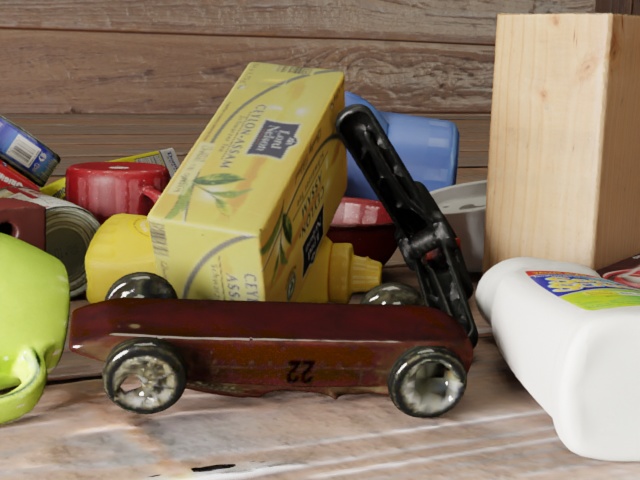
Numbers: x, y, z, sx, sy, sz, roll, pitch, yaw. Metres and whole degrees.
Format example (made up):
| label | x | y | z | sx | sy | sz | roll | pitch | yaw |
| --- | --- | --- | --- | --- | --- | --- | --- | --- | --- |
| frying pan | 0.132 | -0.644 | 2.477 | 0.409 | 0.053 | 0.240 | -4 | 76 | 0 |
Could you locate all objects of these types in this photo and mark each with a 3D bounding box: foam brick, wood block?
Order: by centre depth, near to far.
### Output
| label | x | y | z | sx | sy | sz | roll | pitch | yaw |
| --- | --- | --- | --- | --- | --- | --- | --- | --- | --- |
| foam brick | -0.204 | 0.014 | 0.665 | 0.052 | 0.078 | 0.051 | -6 | 11 | -38 |
| wood block | 0.182 | -0.058 | 0.776 | 0.090 | 0.206 | 0.090 | 10 | 14 | 40 |

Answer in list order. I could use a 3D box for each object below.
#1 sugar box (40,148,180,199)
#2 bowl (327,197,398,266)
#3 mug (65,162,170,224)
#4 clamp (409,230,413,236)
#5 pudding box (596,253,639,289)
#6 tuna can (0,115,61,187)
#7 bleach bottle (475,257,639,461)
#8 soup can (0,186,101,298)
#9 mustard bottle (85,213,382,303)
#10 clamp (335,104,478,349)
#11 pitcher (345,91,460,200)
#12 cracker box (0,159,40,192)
| label | x | y | z | sx | sy | sz | roll | pitch | yaw |
| --- | --- | --- | --- | --- | --- | --- | --- | --- | --- |
| sugar box | -0.207 | -0.052 | 1.057 | 0.093 | 0.048 | 0.176 | -20 | 7 | 14 |
| bowl | -0.006 | 0.001 | 0.837 | 0.162 | 0.055 | 0.162 | 2 | 10 | 0 |
| mug | -0.152 | -0.017 | 0.836 | 0.093 | 0.081 | 0.117 | -7 | 13 | -40 |
| clamp | 0.113 | -0.019 | 1.023 | 0.120 | 0.039 | 0.171 | 10 | 7 | 12 |
| pudding box | 0.241 | 0.037 | 0.724 | 0.090 | 0.039 | 0.113 | 10 | 13 | 39 |
| tuna can | -0.289 | -0.087 | 1.010 | 0.086 | 0.033 | 0.086 | 32 | -9 | 5 |
| bleach bottle | 0.135 | 0.048 | 0.583 | 0.102 | 0.068 | 0.251 | 2 | 8 | -9 |
| soup can | -0.203 | 0.001 | 0.769 | 0.068 | 0.068 | 0.102 | -5 | 12 | -34 |
| mustard bottle | -0.054 | 0.018 | 0.721 | 0.192 | 0.058 | 0.096 | 4 | 17 | 7 |
| clamp | 0.074 | 0.009 | 0.714 | 0.036 | 0.164 | 0.209 | -25 | -17 | 10 |
| pitcher | 0.022 | -0.089 | 1.128 | 0.243 | 0.145 | 0.149 | 5 | 8 | 4 |
| cracker box | -0.362 | -0.074 | 0.967 | 0.164 | 0.072 | 0.214 | 36 | -9 | -29 |
